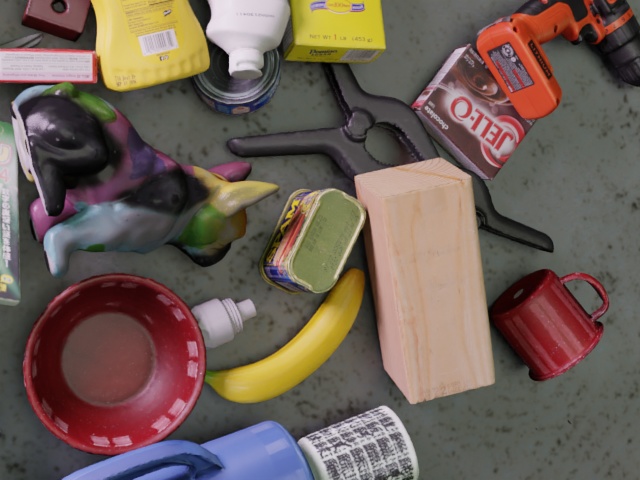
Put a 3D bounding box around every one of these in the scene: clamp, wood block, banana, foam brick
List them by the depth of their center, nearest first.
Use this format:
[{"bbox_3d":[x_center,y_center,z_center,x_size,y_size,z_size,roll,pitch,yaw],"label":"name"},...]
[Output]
[{"bbox_3d":[-0.229,-0.224,0.952,0.053,0.051,0.078,16,84,-19],"label":"foam brick"},{"bbox_3d":[0.101,0.037,1.015,0.090,0.091,0.206,-13,109,-9],"label":"wood block"},{"bbox_3d":[-0.026,0.103,1.026,0.197,0.037,0.069,-31,112,-19],"label":"banana"},{"bbox_3d":[0.024,-0.103,1.039,0.210,0.036,0.164,37,80,-6],"label":"clamp"},{"bbox_3d":[0.162,-0.019,1.096,0.120,0.039,0.171,-32,100,-18],"label":"clamp"}]

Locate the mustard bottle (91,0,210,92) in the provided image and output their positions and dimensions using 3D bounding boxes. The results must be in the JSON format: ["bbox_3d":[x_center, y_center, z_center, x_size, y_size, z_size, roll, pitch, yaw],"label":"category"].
[{"bbox_3d":[-0.162,-0.231,0.924,0.096,0.058,0.191,-18,106,-22],"label":"mustard bottle"}]

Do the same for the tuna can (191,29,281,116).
[{"bbox_3d":[-0.079,-0.162,1.000,0.086,0.034,0.086,0,80,-1],"label":"tuna can"}]

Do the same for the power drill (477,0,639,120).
[{"bbox_3d":[0.258,-0.204,1.104,0.187,0.057,0.184,-43,102,-32],"label":"power drill"}]

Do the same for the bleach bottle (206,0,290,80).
[{"bbox_3d":[-0.080,-0.270,0.971,0.102,0.068,0.251,-1,80,-10],"label":"bleach bottle"}]

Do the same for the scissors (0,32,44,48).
[{"bbox_3d":[-0.334,-0.120,0.934,0.201,0.016,0.096,-12,95,-19],"label":"scissors"}]

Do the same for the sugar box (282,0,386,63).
[{"bbox_3d":[0.007,-0.258,1.019,0.093,0.048,0.176,-1,78,-20],"label":"sugar box"}]

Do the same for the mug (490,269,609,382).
[{"bbox_3d":[0.237,0.077,1.088,0.117,0.093,0.081,-36,98,21],"label":"mug"}]

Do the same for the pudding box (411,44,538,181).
[{"bbox_3d":[0.158,-0.129,1.094,0.113,0.039,0.090,41,77,-15],"label":"pudding box"}]

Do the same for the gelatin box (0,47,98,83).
[{"bbox_3d":[-0.246,-0.152,0.925,0.089,0.073,0.030,-6,102,-31],"label":"gelatin box"}]

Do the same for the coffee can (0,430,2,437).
[{"bbox_3d":[-0.332,0.108,0.887,0.102,0.103,0.140,-13,94,-19],"label":"coffee can"}]

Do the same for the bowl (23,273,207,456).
[{"bbox_3d":[-0.187,0.110,0.963,0.162,0.055,0.162,0,89,-20],"label":"bowl"}]

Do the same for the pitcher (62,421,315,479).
[{"bbox_3d":[-0.127,0.245,0.942,0.242,0.149,0.145,-20,84,-22],"label":"pitcher"}]

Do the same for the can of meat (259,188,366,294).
[{"bbox_3d":[-0.007,0.001,1.012,0.057,0.084,0.102,28,81,-17],"label":"can of meat"}]
